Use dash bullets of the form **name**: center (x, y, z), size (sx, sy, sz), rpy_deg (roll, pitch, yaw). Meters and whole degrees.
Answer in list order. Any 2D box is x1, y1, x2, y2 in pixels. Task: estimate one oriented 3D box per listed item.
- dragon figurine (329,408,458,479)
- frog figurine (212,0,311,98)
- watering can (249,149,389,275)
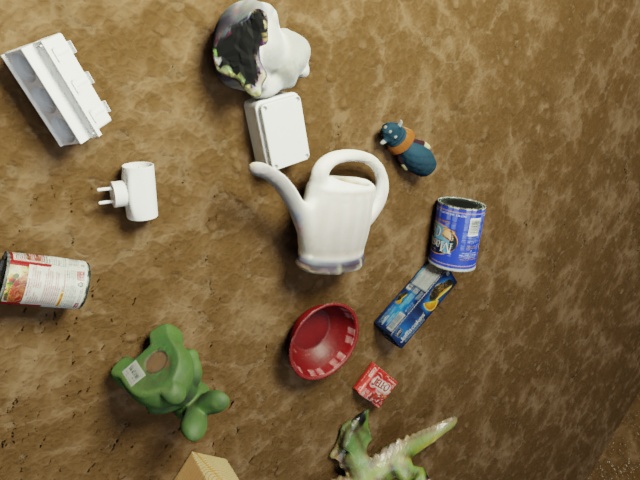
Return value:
- **dragon figurine**: center (0.136, 0.492, 1.187), size (0.414, 0.123, 0.239), rpy_deg (-42, 118, -17)
- **frog figurine**: center (-0.083, -0.284, 0.770), size (0.162, 0.122, 0.135), rpy_deg (-44, 127, -60)
- **watering can**: center (0.003, -0.044, 0.879), size (0.349, 0.105, 0.222), rpy_deg (-9, 113, -47)
